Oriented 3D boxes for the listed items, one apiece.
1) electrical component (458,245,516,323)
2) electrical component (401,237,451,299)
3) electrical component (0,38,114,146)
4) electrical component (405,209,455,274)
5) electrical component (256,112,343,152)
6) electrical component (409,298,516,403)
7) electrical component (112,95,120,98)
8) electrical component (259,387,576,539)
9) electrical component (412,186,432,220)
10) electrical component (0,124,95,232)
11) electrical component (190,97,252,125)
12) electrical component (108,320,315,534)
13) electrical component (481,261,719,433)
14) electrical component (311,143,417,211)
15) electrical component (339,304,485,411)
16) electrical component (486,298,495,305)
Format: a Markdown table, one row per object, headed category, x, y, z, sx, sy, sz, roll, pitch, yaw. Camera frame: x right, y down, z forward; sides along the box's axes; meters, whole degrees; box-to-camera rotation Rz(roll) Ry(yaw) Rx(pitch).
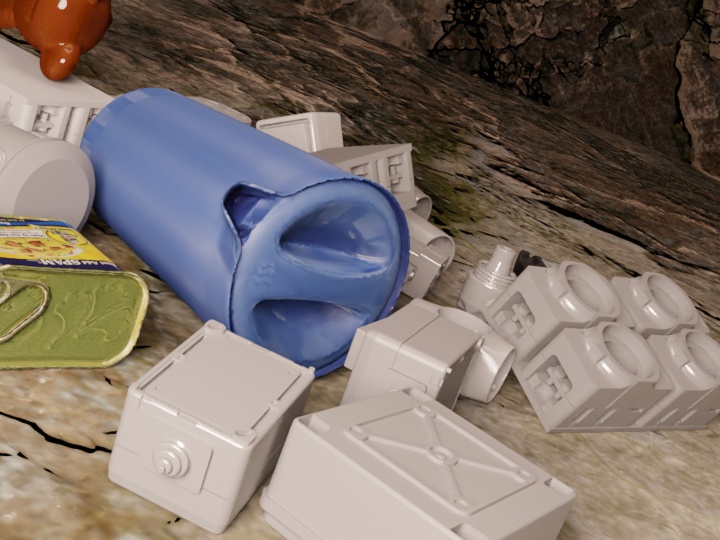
| category | x | y | z | sx | sy | sz | roll | pitch | yaw |
| --- | --- | --- | --- | --- | --- | --- | --- | --- | --- |
| electrical component | 0.111 | 0.010 | 0.897 | 0.043 | 0.062 | 0.043 | 19 | 17 | -6 |
| electrical component | 0.039 | -0.007 | 0.897 | 0.055 | 0.048 | 0.066 | 31 | 19 | 7 |
| electrical component | -0.305 | -0.146 | 0.893 | 0.186 | 0.060 | 0.105 | 29 | 19 | 25 |
| electrical component | 0.032 | -0.030 | 0.957 | 0.079 | 0.043 | 0.077 | 5 | 23 | -41 |
| electrical component | -0.053 | -0.093 | 0.979 | 0.062 | 0.096 | 0.061 | -4 | 5 | 28 |
| electrical component | 0.056 | 0.057 | 0.723 | 0.077 | 0.044 | 0.079 | 27 | 19 | 18 |
| electrical component | -0.215 | -0.141 | 1.006 | 0.077 | 0.044 | 0.079 | 8 | 22 | -36 |
| electrical component | 0.029 | 0.110 | 0.510 | 0.109 | 0.056 | 0.109 | 31 | 20 | 29 |
| electrical component | 0.019 | -0.069 | 1.061 | 0.077 | 0.043 | 0.079 | 31 | 20 | 30 |
| electrical component | -0.212 | -0.049 | 0.679 | 0.051 | 0.080 | 0.080 | 24 | 17 | 27 |
| electrical component | -0.149 | -0.133 | 1.050 | 0.080 | 0.051 | 0.080 | 19 | 17 | -6 |
| electrical component | -0.072 | 0.077 | 0.501 | 0.062 | 0.061 | 0.096 | 24 | 26 | 10 |
| electrical component | 0.193 | 0.057 | 0.790 | 0.186 | 0.060 | 0.105 | 6 | 46 | -40 |
| electrical component | -0.032 | -0.059 | 0.873 | 0.089 | 0.061 | 0.150 | 2 | 15 | 37 |
| electrical component | 0.025 | 0.064 | 0.638 | 0.061 | 0.061 | 0.096 | 24 | 17 | 15 |
| electrical component | 0.126 | 0.041 | 0.854 | 0.048 | 0.048 | 0.062 | 3 | 18 | -45 |
